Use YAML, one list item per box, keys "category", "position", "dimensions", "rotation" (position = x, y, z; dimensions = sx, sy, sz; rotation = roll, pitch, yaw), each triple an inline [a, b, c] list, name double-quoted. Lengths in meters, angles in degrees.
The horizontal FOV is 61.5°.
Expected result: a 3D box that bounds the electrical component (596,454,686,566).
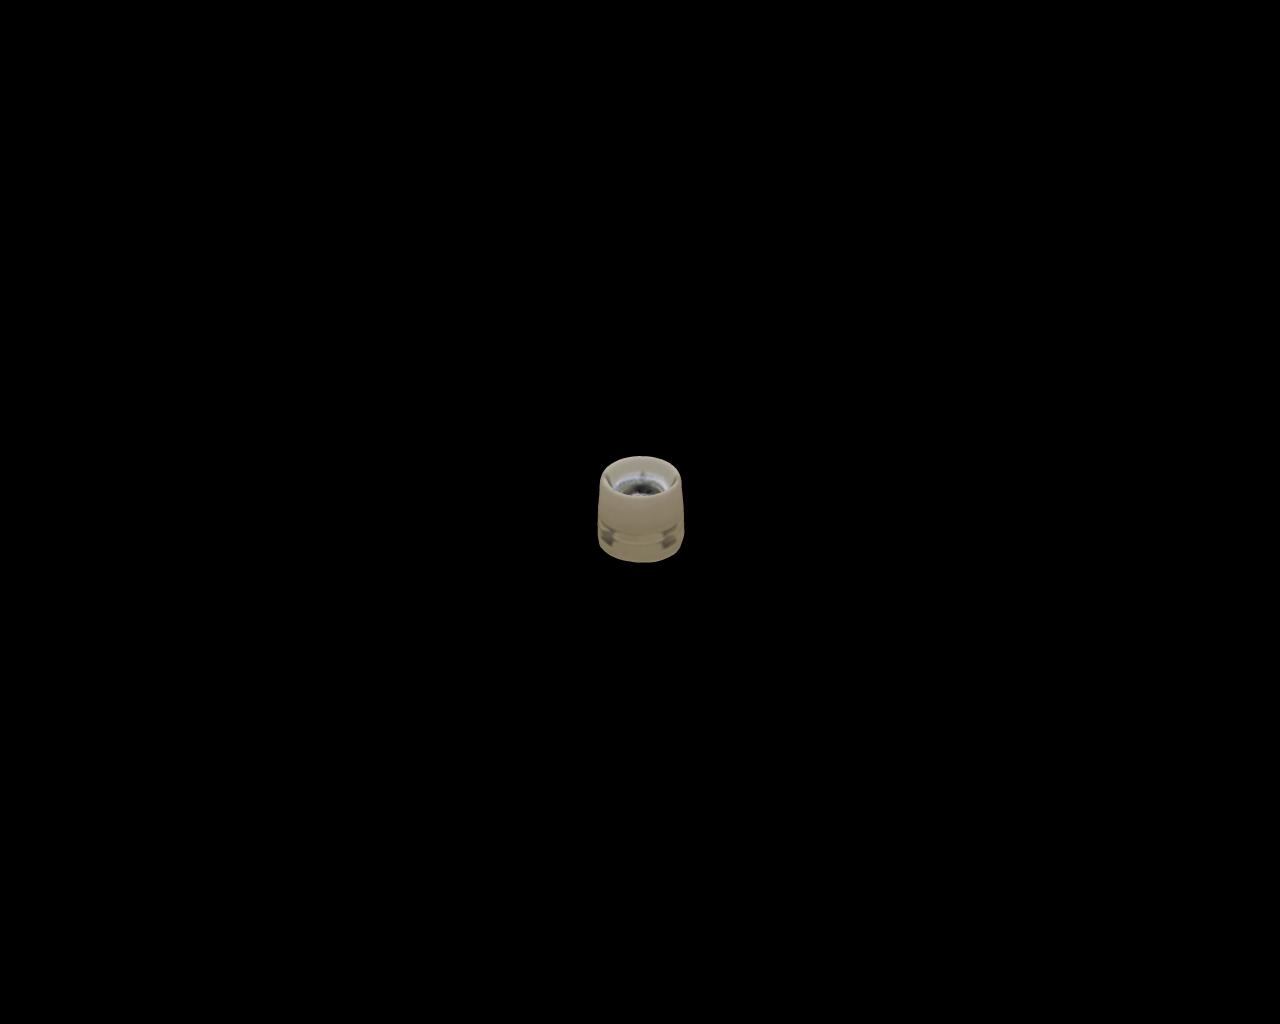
- category: "electrical component"
  position: [0.001, -0.003, 0.650]
  dimensions: [0.055, 0.047, 0.055]
  rotation: [0, 34, 0]
